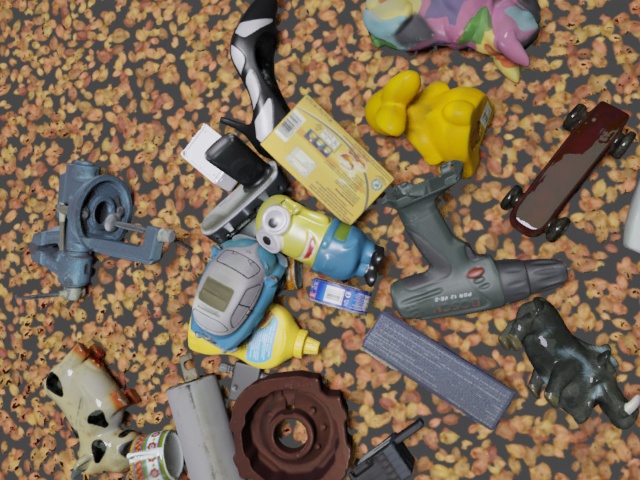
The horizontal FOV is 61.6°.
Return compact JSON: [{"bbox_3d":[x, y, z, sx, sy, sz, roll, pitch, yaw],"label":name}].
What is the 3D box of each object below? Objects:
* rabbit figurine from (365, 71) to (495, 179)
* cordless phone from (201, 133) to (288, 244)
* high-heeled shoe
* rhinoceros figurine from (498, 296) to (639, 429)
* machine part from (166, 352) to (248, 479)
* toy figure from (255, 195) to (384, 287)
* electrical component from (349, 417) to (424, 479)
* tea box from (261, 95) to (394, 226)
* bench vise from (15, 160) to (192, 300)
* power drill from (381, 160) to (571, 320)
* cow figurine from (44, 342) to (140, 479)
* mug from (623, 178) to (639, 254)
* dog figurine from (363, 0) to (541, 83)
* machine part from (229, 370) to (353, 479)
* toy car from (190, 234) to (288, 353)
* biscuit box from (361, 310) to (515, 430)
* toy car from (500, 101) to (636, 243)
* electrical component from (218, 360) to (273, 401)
[{"bbox_3d":[0.132,-0.162,0.736,0.173,0.162,0.121,23,102,30],"label":"rabbit figurine"},{"bbox_3d":[-0.126,-0.067,0.745,0.146,0.184,0.089,-40,68,5],"label":"cordless phone"},{"bbox_3d":[-0.061,-0.248,0.808,0.145,0.086,0.248,18,94,11],"label":"high-heeled shoe"},{"bbox_3d":[0.321,0.163,0.695,0.112,0.073,0.190,-37,77,-5],"label":"rhinoceros figurine"},{"bbox_3d":[-0.163,0.284,0.775,0.079,0.079,0.243,-21,81,9],"label":"machine part"},{"bbox_3d":[-0.003,0.001,0.726,0.180,0.089,0.082,21,92,1],"label":"toy figure"},{"bbox_3d":[0.100,0.292,0.723,0.119,0.074,0.048,-35,78,3],"label":"electrical component"},{"bbox_3d":[0.010,-0.110,0.757,0.098,0.068,0.169,-45,100,4],"label":"tea box"},{"bbox_3d":[-0.328,-0.003,0.816,0.241,0.128,0.223,11,85,19],"label":"bench vise"},{"bbox_3d":[0.188,0.002,0.708,0.232,0.086,0.207,-21,112,16],"label":"power drill"},{"bbox_3d":[-0.342,0.266,0.810,0.127,0.085,0.195,-41,81,-1],"label":"cow figurine"},{"bbox_3d":[0.446,-0.025,0.685,0.110,0.081,0.107,24,100,6],"label":"mug"},{"bbox_3d":[0.191,-0.292,0.748,0.191,0.108,0.219,-41,81,4],"label":"dog figurine"},{"bbox_3d":[-0.039,0.267,0.750,0.179,0.056,0.179,0,89,6],"label":"machine part"},{"bbox_3d":[-0.121,0.068,0.716,0.109,0.103,0.161,29,86,15],"label":"toy car"},{"bbox_3d":[0.158,0.173,0.728,0.203,0.059,0.063,32,90,13],"label":"biscuit box"},{"bbox_3d":[0.332,-0.091,0.723,0.089,0.053,0.202,38,96,24],"label":"toy car"},{"bbox_3d":[-0.110,0.214,0.798,0.094,0.021,0.063,12,88,11],"label":"electrical component"}]
